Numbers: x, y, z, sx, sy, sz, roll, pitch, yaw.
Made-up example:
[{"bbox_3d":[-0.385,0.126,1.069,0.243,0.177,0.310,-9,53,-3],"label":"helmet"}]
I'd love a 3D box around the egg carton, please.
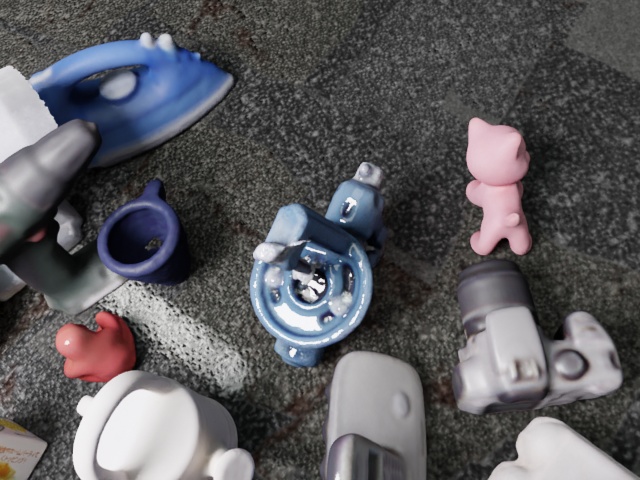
[{"bbox_3d":[0.220,0.230,0.478,0.150,0.069,0.107,36,76,23],"label":"egg carton"}]

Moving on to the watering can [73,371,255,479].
[{"bbox_3d":[-0.139,0.171,0.499,0.172,0.194,0.101,-4,64,8],"label":"watering can"}]

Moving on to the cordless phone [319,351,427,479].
[{"bbox_3d":[0.042,0.158,0.478,0.094,0.185,0.147,-4,64,9],"label":"cordless phone"}]

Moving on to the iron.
[{"bbox_3d":[-0.246,-0.197,0.721,0.258,0.142,0.118,-24,63,-2],"label":"iron"}]

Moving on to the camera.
[{"bbox_3d":[0.189,0.084,0.535,0.143,0.101,0.137,-9,64,6],"label":"camera"}]

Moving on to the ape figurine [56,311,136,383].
[{"bbox_3d":[-0.241,0.112,0.602,0.078,0.092,0.076,-44,65,-11],"label":"ape figurine"}]

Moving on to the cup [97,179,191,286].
[{"bbox_3d":[-0.182,0.001,0.643,0.091,0.095,0.118,1,65,11],"label":"cup"}]

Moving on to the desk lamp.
[{"bbox_3d":[-0.355,-0.060,0.635,0.203,0.214,0.117,-44,65,-11],"label":"desk lamp"}]

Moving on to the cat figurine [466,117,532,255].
[{"bbox_3d":[0.187,-0.061,0.594,0.067,0.118,0.128,-6,64,8],"label":"cat figurine"}]

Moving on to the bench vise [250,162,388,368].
[{"bbox_3d":[-0.007,0.001,0.541,0.121,0.220,0.207,4,66,12],"label":"bench vise"}]

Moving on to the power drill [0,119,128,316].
[{"bbox_3d":[-0.287,-0.005,0.600,0.230,0.209,0.075,-37,64,-8],"label":"power drill"}]
